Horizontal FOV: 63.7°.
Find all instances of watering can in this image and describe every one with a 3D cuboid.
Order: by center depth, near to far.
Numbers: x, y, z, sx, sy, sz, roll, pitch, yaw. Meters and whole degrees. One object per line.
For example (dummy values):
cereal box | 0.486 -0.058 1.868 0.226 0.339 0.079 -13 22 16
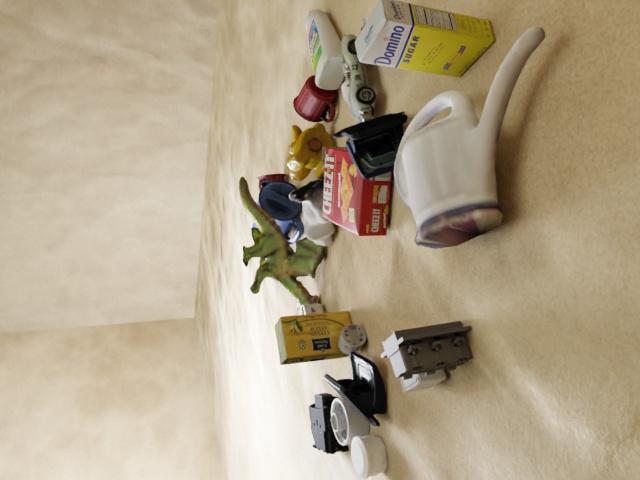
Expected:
watering can | 0.199 -0.114 0.719 0.343 0.104 0.227 141 124 -63

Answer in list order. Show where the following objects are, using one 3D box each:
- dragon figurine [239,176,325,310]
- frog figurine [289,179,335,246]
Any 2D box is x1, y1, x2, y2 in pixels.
dragon figurine | -0.091 0.017 1.393 0.242 0.123 0.407 -7 99 25
frog figurine | 0.004 -0.064 1.269 0.137 0.124 0.157 -1 127 58
